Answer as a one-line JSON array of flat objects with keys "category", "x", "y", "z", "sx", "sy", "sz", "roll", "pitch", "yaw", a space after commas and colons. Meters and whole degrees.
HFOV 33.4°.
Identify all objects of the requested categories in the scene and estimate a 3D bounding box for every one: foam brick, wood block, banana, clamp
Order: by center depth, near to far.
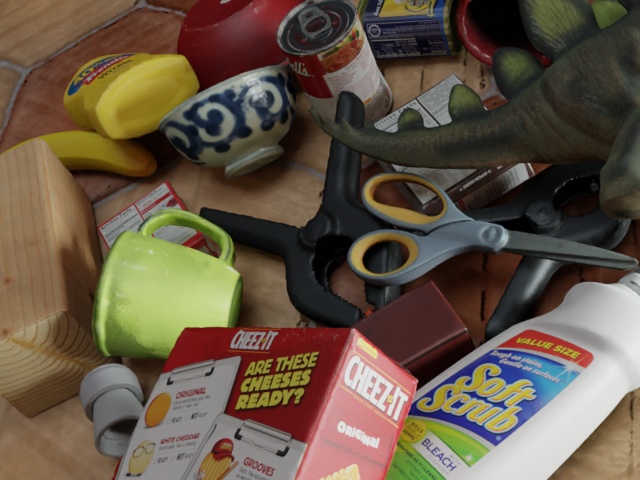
[{"category": "foam brick", "x": 0.060, "y": 0.075, "z": 0.714, "sx": 0.078, "sy": 0.051, "sz": 0.053, "roll": -30, "pitch": 45, "yaw": 0}, {"category": "clamp", "x": 0.147, "y": -0.012, "z": 0.749, "sx": 0.171, "sy": 0.039, "sz": 0.120, "roll": -36, "pitch": 58, "yaw": -12}, {"category": "clamp", "x": -0.005, "y": 0.001, "z": 0.809, "sx": 0.165, "sy": 0.036, "sz": 0.210, "roll": -34, "pitch": 53, "yaw": 15}, {"category": "wood block", "x": -0.234, "y": 0.025, "z": 0.872, "sx": 0.090, "sy": 0.090, "sz": 0.206, "roll": -26, "pitch": 46, "yaw": 4}, {"category": "banana", "x": -0.234, "y": -0.072, "z": 0.990, "sx": 0.198, "sy": 0.037, "sz": 0.069, "roll": -9, "pitch": 57, "yaw": 19}]

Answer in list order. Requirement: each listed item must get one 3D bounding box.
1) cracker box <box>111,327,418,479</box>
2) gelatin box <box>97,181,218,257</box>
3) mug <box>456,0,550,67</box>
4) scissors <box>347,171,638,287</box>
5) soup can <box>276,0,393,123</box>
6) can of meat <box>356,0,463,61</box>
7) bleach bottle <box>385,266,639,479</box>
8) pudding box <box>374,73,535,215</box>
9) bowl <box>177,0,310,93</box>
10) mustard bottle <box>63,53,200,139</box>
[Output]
[{"category": "cracker box", "x": -0.052, "y": 0.158, "z": 0.612, "sx": 0.164, "sy": 0.072, "sz": 0.213, "roll": -4, "pitch": 54, "yaw": 47}, {"category": "gelatin box", "x": -0.135, "y": 0.001, "z": 0.885, "sx": 0.073, "sy": 0.030, "sz": 0.089, "roll": -36, "pitch": 47, "yaw": -2}, {"category": "mug", "x": 0.149, "y": -0.202, "z": 0.863, "sx": 0.117, "sy": 0.093, "sz": 0.081, "roll": 16, "pitch": 50, "yaw": -2}, {"category": "scissors", "x": 0.100, "y": 0.012, "z": 0.717, "sx": 0.202, "sy": 0.016, "sz": 0.096, "roll": 28, "pitch": 78, "yaw": 34}, {"category": "soup can", "x": 0.014, "y": -0.141, "z": 0.878, "sx": 0.069, "sy": 0.102, "sz": 0.068, "roll": -13, "pitch": 49, "yaw": 16}, {"category": "can of meat", "x": 0.085, "y": -0.204, "z": 0.926, "sx": 0.084, "sy": 0.057, "sz": 0.102, "roll": 1, "pitch": 55, "yaw": 24}, {"category": "bleach bottle", "x": 0.114, "y": 0.102, "z": 0.659, "sx": 0.250, "sy": 0.068, "sz": 0.103, "roll": -40, "pitch": 40, "yaw": -13}, {"category": "pudding box", "x": 0.096, "y": -0.068, "z": 0.822, "sx": 0.090, "sy": 0.039, "sz": 0.113, "roll": -33, "pitch": 44, "yaw": 1}, {"category": "bowl", "x": -0.073, "y": -0.196, "z": 0.972, "sx": 0.162, "sy": 0.055, "sz": 0.162, "roll": -22, "pitch": 33, "yaw": 15}, {"category": "mustard bottle", "x": -0.184, "y": -0.137, "z": 0.978, "sx": 0.096, "sy": 0.058, "sz": 0.192, "roll": -35, "pitch": 23, "yaw": -16}]
